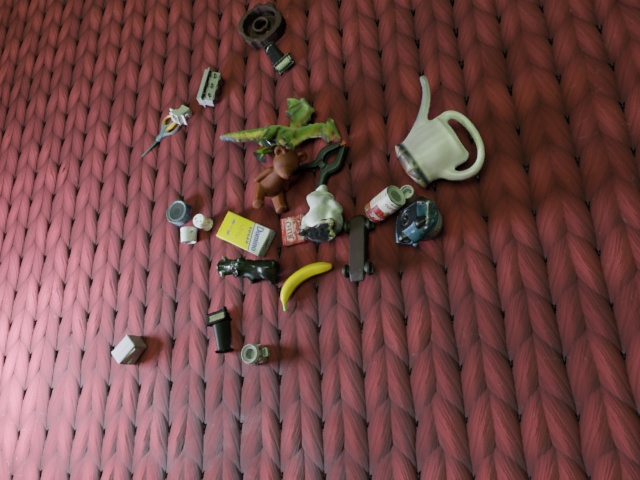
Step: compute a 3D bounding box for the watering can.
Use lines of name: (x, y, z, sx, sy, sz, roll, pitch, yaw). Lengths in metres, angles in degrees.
watering can: (0.313, -0.295, 1.469, 0.223, 0.103, 0.353, -34, 65, 10)

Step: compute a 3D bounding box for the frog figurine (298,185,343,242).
frog figurine: (0.005, -0.077, 1.531, 0.135, 0.121, 0.163, -37, 34, 35)

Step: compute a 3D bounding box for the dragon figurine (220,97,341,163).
dragon figurine: (-0.121, -0.375, 1.703, 0.413, 0.119, 0.246, 22, 65, 26)
